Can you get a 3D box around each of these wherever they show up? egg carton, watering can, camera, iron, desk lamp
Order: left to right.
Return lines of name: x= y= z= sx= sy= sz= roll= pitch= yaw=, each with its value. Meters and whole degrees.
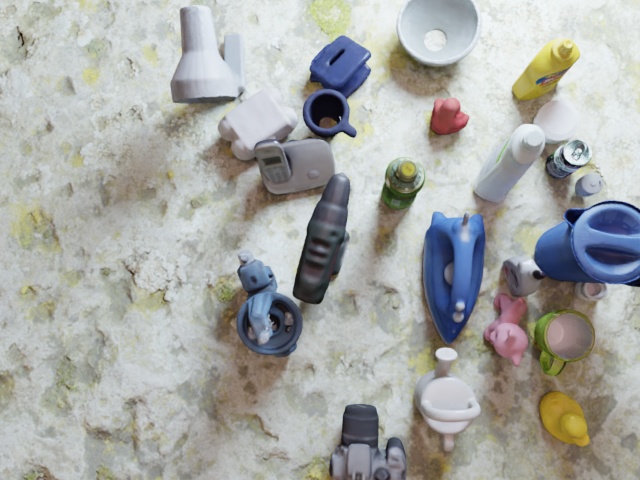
desk lamp: x=-0.214 y=-0.337 z=1.096 sx=0.118 sy=0.213 sz=0.203 roll=-5 pitch=84 yaw=3
egg carton: x=-0.124 y=-0.233 z=1.153 sx=0.150 sy=0.069 sz=0.107 roll=-36 pitch=83 yaw=-1
camera: x=0.090 y=0.380 z=1.062 sx=0.143 sy=0.101 sz=0.137 roll=2 pitch=84 yaw=4
watering can: x=0.223 y=0.284 z=1.017 sx=0.101 sy=0.194 sz=0.173 roll=-23 pitch=83 yaw=1
iron: x=0.256 y=0.070 z=1.064 sx=0.118 sy=0.141 sz=0.258 roll=3 pitch=84 yaw=4

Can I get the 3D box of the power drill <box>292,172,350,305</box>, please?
power drill: x=0.010 y=0.004 z=1.051 sx=0.075 sy=0.208 sz=0.230 roll=15 pitch=85 yaw=5

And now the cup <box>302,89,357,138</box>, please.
cup: x=0.025 y=-0.232 z=1.131 sx=0.117 sy=0.095 sz=0.092 roll=37 pitch=87 yaw=6

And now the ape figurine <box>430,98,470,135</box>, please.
ape figurine: x=0.253 y=-0.249 z=1.121 sx=0.076 sy=0.092 sz=0.078 roll=-36 pitch=83 yaw=-1

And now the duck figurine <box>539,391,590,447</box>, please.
duck figurine: x=0.456 y=0.332 z=1.053 sx=0.077 sy=0.086 sz=0.104 roll=-30 pitch=83 yaw=0

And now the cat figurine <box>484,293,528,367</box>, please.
cat figurine: x=0.353 y=0.164 z=1.060 sx=0.067 sy=0.118 sz=0.128 roll=16 pitch=85 yaw=5

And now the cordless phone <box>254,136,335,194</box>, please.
cordless phone: x=-0.049 y=-0.153 z=1.082 sx=0.147 sy=0.185 sz=0.094 roll=-13 pitch=83 yaw=2

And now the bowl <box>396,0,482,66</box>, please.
bowl: x=0.234 y=-0.418 z=1.148 sx=0.167 sy=0.075 sz=0.167 roll=0 pitch=84 yaw=3

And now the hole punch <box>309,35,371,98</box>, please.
hole punch: x=0.038 y=-0.350 z=1.144 sx=0.101 sy=0.091 sz=0.109 roll=43 pitch=88 yaw=7

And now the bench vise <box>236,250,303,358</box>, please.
bench vise: x=-0.117 y=0.124 z=1.040 sx=0.121 sy=0.220 sz=0.207 roll=-39 pitch=83 yaw=-1

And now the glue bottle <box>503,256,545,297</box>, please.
glue bottle: x=0.376 y=0.065 z=1.041 sx=0.037 sy=0.173 sz=0.078 roll=-19 pitch=83 yaw=2
